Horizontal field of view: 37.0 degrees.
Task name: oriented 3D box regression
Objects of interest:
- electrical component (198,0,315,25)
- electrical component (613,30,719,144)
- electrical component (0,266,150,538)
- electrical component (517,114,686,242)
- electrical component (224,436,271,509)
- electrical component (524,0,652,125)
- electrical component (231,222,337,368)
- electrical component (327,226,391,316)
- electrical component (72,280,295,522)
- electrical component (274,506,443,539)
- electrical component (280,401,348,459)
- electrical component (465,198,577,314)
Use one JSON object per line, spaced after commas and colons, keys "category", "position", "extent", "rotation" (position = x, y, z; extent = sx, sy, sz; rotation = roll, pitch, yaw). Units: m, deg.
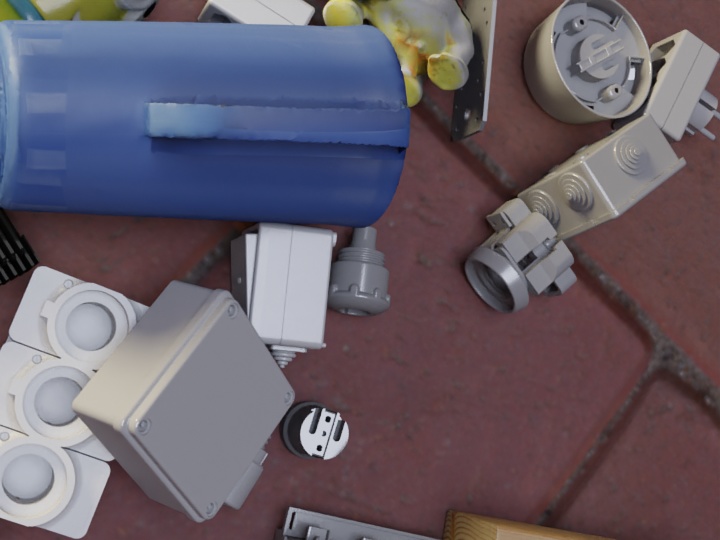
{"category": "electrical component", "position": [-0.065, -0.194, 0.757], "extent": [0.066, 0.047, 0.076], "rotation": [31, 77, -14]}
{"category": "electrical component", "position": [0.259, -0.133, 0.861], "extent": [0.076, 0.047, 0.083], "rotation": [31, 77, -14]}
{"category": "electrical component", "position": [-0.192, 0.083, 0.686], "extent": [0.089, 0.062, 0.150], "rotation": [23, 79, -16]}
{"category": "electrical component", "position": [0.177, -0.067, 0.801], "extent": [0.100, 0.100, 0.048], "rotation": [-34, 93, -29]}
{"category": "electrical component", "position": [-0.083, 0.125, 0.731], "extent": [0.040, 0.040, 0.078], "rotation": [35, 76, -13]}
{"category": "electrical component", "position": [0.177, -0.160, 0.826], "extent": [0.099, 0.064, 0.099], "rotation": [1, 85, -18]}
{"category": "electrical component", "position": [-0.058, 0.018, 0.736], "extent": [0.061, 0.062, 0.096], "rotation": [7, 84, -18]}
{"category": "electrical component", "position": [0.000, 0.000, 0.767], "extent": [0.048, 0.048, 0.062], "rotation": [11, 76, -17]}
{"category": "electrical component", "position": [-0.106, 0.082, 0.674], "extent": [0.108, 0.056, 0.108], "rotation": [-55, 139, -28]}
{"category": "electrical component", "position": [0.002, 0.216, 0.740], "extent": [0.121, 0.063, 0.078], "rotation": [16, 81, -17]}
{"category": "electrical component", "position": [-0.031, 0.112, 0.746], "extent": [0.040, 0.046, 0.040], "rotation": [1, 85, -18]}
{"category": "electrical component", "position": [0.115, -0.005, 0.798], "extent": [0.057, 0.058, 0.078], "rotation": [-39, 99, -20]}
